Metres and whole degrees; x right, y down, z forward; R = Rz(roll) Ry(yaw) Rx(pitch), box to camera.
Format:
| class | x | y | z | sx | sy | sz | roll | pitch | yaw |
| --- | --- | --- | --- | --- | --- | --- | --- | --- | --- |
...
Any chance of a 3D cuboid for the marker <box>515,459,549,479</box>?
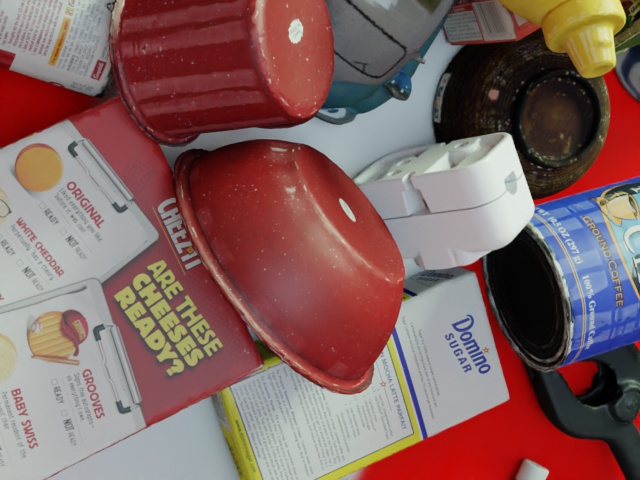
| class | x | y | z | sx | sy | sz | roll | pitch | yaw |
| --- | --- | --- | --- | --- | --- | --- | --- | --- | --- |
| marker | 0.123 | 0.209 | 0.736 | 0.020 | 0.020 | 0.121 | 25 | 91 | -22 |

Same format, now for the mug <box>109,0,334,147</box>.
| class | x | y | z | sx | sy | sz | roll | pitch | yaw |
| --- | --- | --- | --- | --- | --- | --- | --- | --- | --- |
| mug | -0.040 | -0.091 | 0.546 | 0.117 | 0.082 | 0.093 | 46 | 48 | -50 |

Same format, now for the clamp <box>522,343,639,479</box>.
| class | x | y | z | sx | sy | sz | roll | pitch | yaw |
| --- | --- | --- | --- | --- | --- | --- | --- | --- | --- |
| clamp | 0.205 | 0.119 | 0.738 | 0.171 | 0.039 | 0.120 | 20 | 87 | -18 |

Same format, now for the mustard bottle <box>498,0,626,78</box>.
| class | x | y | z | sx | sy | sz | roll | pitch | yaw |
| --- | --- | --- | --- | --- | --- | --- | --- | --- | --- |
| mustard bottle | 0.118 | -0.174 | 0.558 | 0.096 | 0.058 | 0.191 | -7 | 74 | -23 |

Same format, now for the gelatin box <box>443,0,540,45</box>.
| class | x | y | z | sx | sy | sz | roll | pitch | yaw |
| --- | --- | --- | --- | --- | --- | --- | --- | --- | --- |
| gelatin box | 0.118 | -0.145 | 0.628 | 0.073 | 0.089 | 0.030 | -30 | 106 | -12 |

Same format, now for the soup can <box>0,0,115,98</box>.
| class | x | y | z | sx | sy | sz | roll | pitch | yaw |
| --- | --- | --- | --- | --- | --- | --- | --- | --- | --- |
| soup can | -0.152 | -0.120 | 0.548 | 0.102 | 0.069 | 0.068 | 16 | 95 | -22 |

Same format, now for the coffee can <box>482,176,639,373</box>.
| class | x | y | z | sx | sy | sz | roll | pitch | yaw |
| --- | --- | --- | --- | --- | --- | --- | --- | --- | --- |
| coffee can | 0.189 | 0.015 | 0.677 | 0.140 | 0.103 | 0.103 | -15 | 105 | -16 |

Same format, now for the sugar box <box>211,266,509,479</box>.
| class | x | y | z | sx | sy | sz | roll | pitch | yaw |
| --- | --- | --- | --- | --- | --- | --- | --- | --- | --- |
| sugar box | 0.024 | 0.089 | 0.664 | 0.176 | 0.048 | 0.093 | -22 | 105 | -18 |

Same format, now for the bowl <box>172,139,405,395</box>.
| class | x | y | z | sx | sy | sz | roll | pitch | yaw |
| --- | --- | --- | --- | --- | --- | --- | --- | --- | --- |
| bowl | -0.004 | 0.001 | 0.570 | 0.055 | 0.162 | 0.162 | -38 | 113 | 18 |

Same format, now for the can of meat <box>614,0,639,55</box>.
| class | x | y | z | sx | sy | sz | roll | pitch | yaw |
| --- | --- | --- | --- | --- | --- | --- | --- | --- | --- |
| can of meat | 0.186 | -0.163 | 0.630 | 0.057 | 0.102 | 0.084 | -20 | 87 | -16 |

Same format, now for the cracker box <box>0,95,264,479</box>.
| class | x | y | z | sx | sy | sz | roll | pitch | yaw |
| --- | --- | --- | --- | --- | --- | --- | --- | --- | --- |
| cracker box | -0.162 | 0.041 | 0.563 | 0.213 | 0.072 | 0.164 | -27 | 96 | -13 |
